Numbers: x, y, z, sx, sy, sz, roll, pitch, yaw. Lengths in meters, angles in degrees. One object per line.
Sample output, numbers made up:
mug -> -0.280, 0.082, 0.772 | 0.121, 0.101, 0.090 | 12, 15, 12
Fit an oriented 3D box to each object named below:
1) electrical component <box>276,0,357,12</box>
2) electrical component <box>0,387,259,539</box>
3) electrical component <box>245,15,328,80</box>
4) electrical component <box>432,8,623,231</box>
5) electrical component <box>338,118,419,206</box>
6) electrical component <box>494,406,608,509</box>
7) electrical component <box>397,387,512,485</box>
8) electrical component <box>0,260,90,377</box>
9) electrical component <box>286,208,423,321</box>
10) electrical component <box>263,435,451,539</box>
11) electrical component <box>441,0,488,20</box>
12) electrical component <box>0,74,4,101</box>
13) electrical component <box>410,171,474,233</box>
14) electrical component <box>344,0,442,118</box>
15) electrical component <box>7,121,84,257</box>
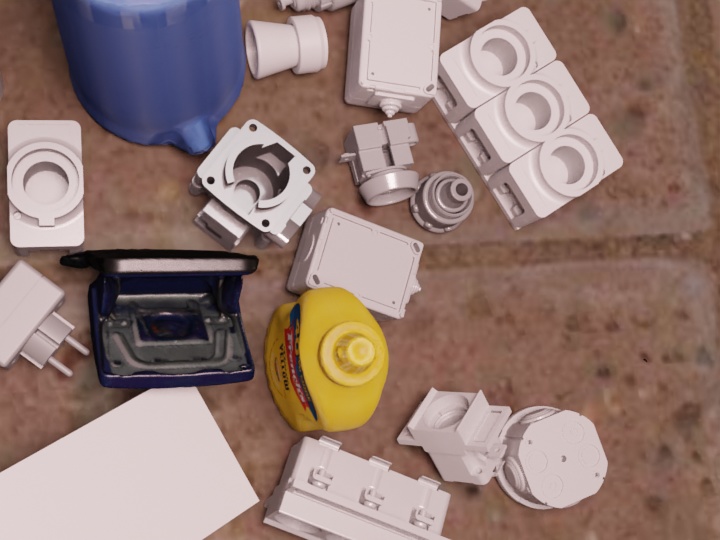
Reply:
electrical component -> -0.029, -0.223, 0.848 | 0.078, 0.040, 0.040 | -25, 89, -16
electrical component -> -0.177, 0.160, 0.721 | 0.186, 0.060, 0.105 | -29, 90, -35
electrical component -> -0.057, -0.173, 0.831 | 0.055, 0.045, 0.045 | -10, 85, -16
electrical component -> 0.130, -0.121, 0.863 | 0.089, 0.062, 0.150 | -33, 91, -16
electrical component -> 0.018, -0.083, 0.838 | 0.066, 0.048, 0.055 | -11, 77, -16
electrical component -> 0.148, 0.146, 0.835 | 0.080, 0.051, 0.080 | 2, 82, -14
electrical component -> 0.075, 0.126, 0.808 | 0.042, 0.081, 0.063 | -51, 125, -38
electrical component -> -0.227, 0.043, 0.755 | 0.077, 0.047, 0.065 | 38, 75, -7
electrical component -> 0.000, 0.000, 0.816 | 0.096, 0.061, 0.061 | 20, 78, -19
electrical component -> 0.000, 0.172, 0.784 | 0.121, 0.078, 0.063 | 24, 62, -10
electrical component -> 0.078, -0.271, 0.869 | 0.063, 0.079, 0.121 | 24, 76, -33
electrical component -> -0.291, -0.148, 0.751 | 0.079, 0.077, 0.043 | 30, 76, -8
electrical component -> 0.069, -0.056, 0.838 | 0.048, 0.062, 0.048 | 2, 82, -14
electrical component -> 0.024, -0.163, 0.842 | 0.062, 0.061, 0.096 | 6, 81, -14
electrical component -> -0.223, -0.058, 0.766 | 0.050, 0.056, 0.089 | -2, 83, -15
